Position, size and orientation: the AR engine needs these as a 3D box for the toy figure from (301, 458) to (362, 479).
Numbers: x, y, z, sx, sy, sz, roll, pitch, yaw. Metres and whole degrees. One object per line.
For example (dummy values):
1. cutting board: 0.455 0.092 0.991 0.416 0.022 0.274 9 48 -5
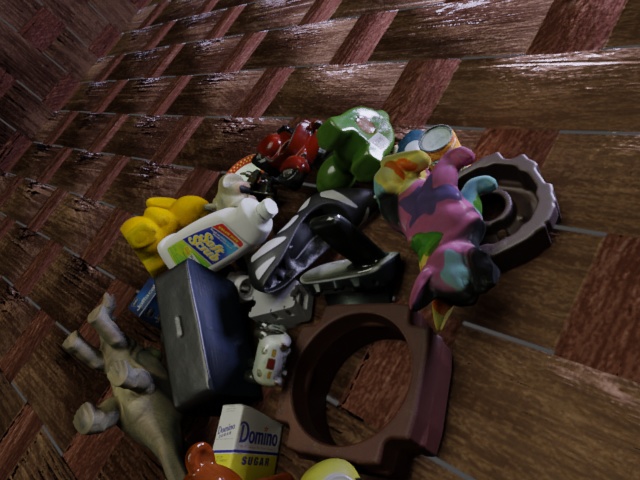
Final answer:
1. toy figure: 0.034 0.319 0.554 0.082 0.089 0.180 -24 79 -20

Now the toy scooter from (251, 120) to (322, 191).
1. toy scooter: -0.055 -0.174 1.017 0.135 0.075 0.184 -60 35 4

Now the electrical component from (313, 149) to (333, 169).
1. electrical component: 0.033 -0.190 1.042 0.075 0.047 0.119 21 72 47

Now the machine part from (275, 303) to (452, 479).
1. machine part: 0.056 0.186 0.682 0.201 0.087 0.201 -7 54 36

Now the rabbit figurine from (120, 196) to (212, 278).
1. rabbit figurine: -0.294 -0.026 1.062 0.173 0.121 0.162 -36 28 -11

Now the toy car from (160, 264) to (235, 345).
1. toy car: -0.221 0.124 0.989 0.089 0.053 0.202 -5 50 30

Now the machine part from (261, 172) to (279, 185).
1. machine part: -0.083 -0.176 1.139 0.084 0.039 0.139 2 57 31

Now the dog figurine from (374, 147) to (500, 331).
1. dog figurine: 0.135 -0.002 0.675 0.192 0.108 0.219 0 62 37

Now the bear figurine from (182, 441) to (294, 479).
1. bear figurine: -0.069 0.308 0.598 0.132 0.195 0.120 -5 51 36

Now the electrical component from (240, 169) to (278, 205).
1. electrical component: -0.120 -0.096 1.062 0.078 0.102 0.045 3 56 11

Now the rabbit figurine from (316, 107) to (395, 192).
1. rabbit figurine: 0.045 -0.150 0.939 0.170 0.121 0.159 -52 6 48

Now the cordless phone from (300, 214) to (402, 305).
1. cordless phone: 0.019 0.027 0.769 0.147 0.184 0.089 -11 55 33

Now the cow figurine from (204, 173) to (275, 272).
1. cow figurine: -0.141 -0.033 0.991 0.127 0.085 0.195 -29 73 36

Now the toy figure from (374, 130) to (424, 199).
1. toy figure: 0.137 -0.111 0.878 0.064 0.057 0.154 14 63 23

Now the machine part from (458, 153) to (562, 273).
1. machine part: 0.236 -0.036 0.739 0.179 0.056 0.179 -21 47 25

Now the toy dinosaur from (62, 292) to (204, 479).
1. toy dinosaur: -0.258 0.244 0.806 0.105 0.198 0.472 -42 48 5

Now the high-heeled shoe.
1. high-heeled shoe: -0.002 -0.003 0.851 0.249 0.086 0.145 -26 28 7

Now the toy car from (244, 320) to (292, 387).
1. toy car: -0.072 0.159 0.765 0.202 0.056 0.073 141 142 -83

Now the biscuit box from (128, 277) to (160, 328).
1. biscuit box: -0.297 0.076 1.086 0.063 0.059 0.202 18 70 47

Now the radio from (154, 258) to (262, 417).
1. radio: -0.174 0.152 0.836 0.073 0.131 0.230 -30 56 17
